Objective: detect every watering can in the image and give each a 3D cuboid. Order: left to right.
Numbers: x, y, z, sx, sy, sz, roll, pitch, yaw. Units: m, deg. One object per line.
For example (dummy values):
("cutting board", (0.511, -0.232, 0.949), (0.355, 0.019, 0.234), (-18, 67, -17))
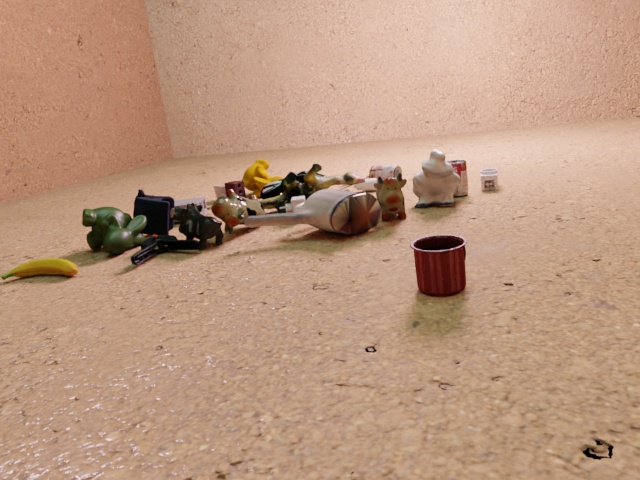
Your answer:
("watering can", (0.004, -0.065, 1.299), (0.350, 0.103, 0.225), (-18, 19, -33))

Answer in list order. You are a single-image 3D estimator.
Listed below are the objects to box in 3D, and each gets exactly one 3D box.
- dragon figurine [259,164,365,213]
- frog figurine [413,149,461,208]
("dragon figurine", (-0.054, -0.145, 1.674), (0.408, 0.123, 0.242), (-17, -7, 18))
("frog figurine", (0.325, -0.178, 1.452), (0.137, 0.158, 0.124), (6, 18, 43))
